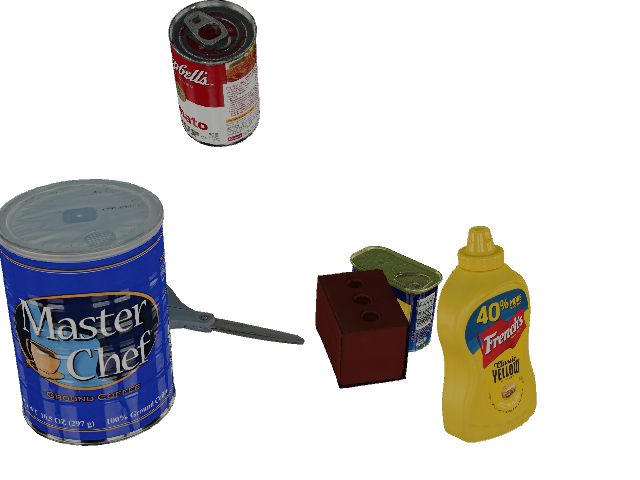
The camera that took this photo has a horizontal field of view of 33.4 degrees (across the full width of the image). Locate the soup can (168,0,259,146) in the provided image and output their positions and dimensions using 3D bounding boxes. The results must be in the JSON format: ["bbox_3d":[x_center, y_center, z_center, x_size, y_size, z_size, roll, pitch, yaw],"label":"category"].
[{"bbox_3d":[-0.083,-0.132,0.855,0.068,0.068,0.102,0,-34,-1],"label":"soup can"}]

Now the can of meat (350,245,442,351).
[{"bbox_3d":[0.079,0.065,1.174,0.102,0.084,0.057,24,33,33],"label":"can of meat"}]

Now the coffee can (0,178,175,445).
[{"bbox_3d":[-0.148,0.045,0.687,0.103,0.140,0.103,0,28,0],"label":"coffee can"}]

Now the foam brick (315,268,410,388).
[{"bbox_3d":[0.030,0.064,0.792,0.053,0.051,0.078,-7,32,-12],"label":"foam brick"}]

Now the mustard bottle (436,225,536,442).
[{"bbox_3d":[0.149,0.080,0.966,0.096,0.191,0.058,-17,20,-31],"label":"mustard bottle"}]

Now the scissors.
[{"bbox_3d":[-0.118,0.066,1.020,0.201,0.016,0.096,2,33,-6],"label":"scissors"}]
